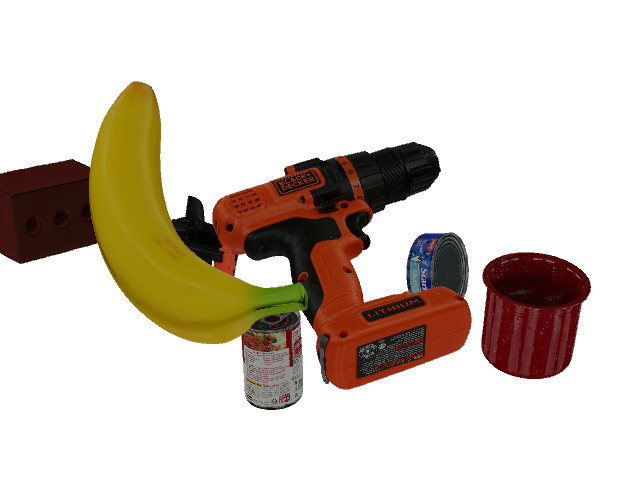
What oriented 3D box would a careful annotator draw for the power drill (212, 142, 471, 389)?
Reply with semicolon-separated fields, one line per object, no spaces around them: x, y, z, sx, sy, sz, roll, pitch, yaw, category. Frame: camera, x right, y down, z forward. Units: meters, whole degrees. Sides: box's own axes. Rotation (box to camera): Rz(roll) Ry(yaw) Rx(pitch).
0.033;0.009;0.772;0.184;0.057;0.188;-19;46;-13;power drill

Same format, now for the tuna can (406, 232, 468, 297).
0.126;0.034;1.150;0.034;0.086;0.086;1;0;33;tuna can

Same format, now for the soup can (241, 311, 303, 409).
-0.054;0.130;1.201;0.068;0.102;0.068;-1;24;0;soup can

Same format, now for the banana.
-0.078;-0.010;0.526;0.069;0.037;0.198;-28;49;-13;banana

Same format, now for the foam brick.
-0.200;-0.023;0.780;0.078;0.053;0.051;-18;29;-37;foam brick

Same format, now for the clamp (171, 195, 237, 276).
-0.124;-0.006;1.004;0.120;0.039;0.172;-21;35;-41;clamp

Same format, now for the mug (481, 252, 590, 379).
0.186;0.062;0.956;0.093;0.081;0.117;-1;30;-3;mug
